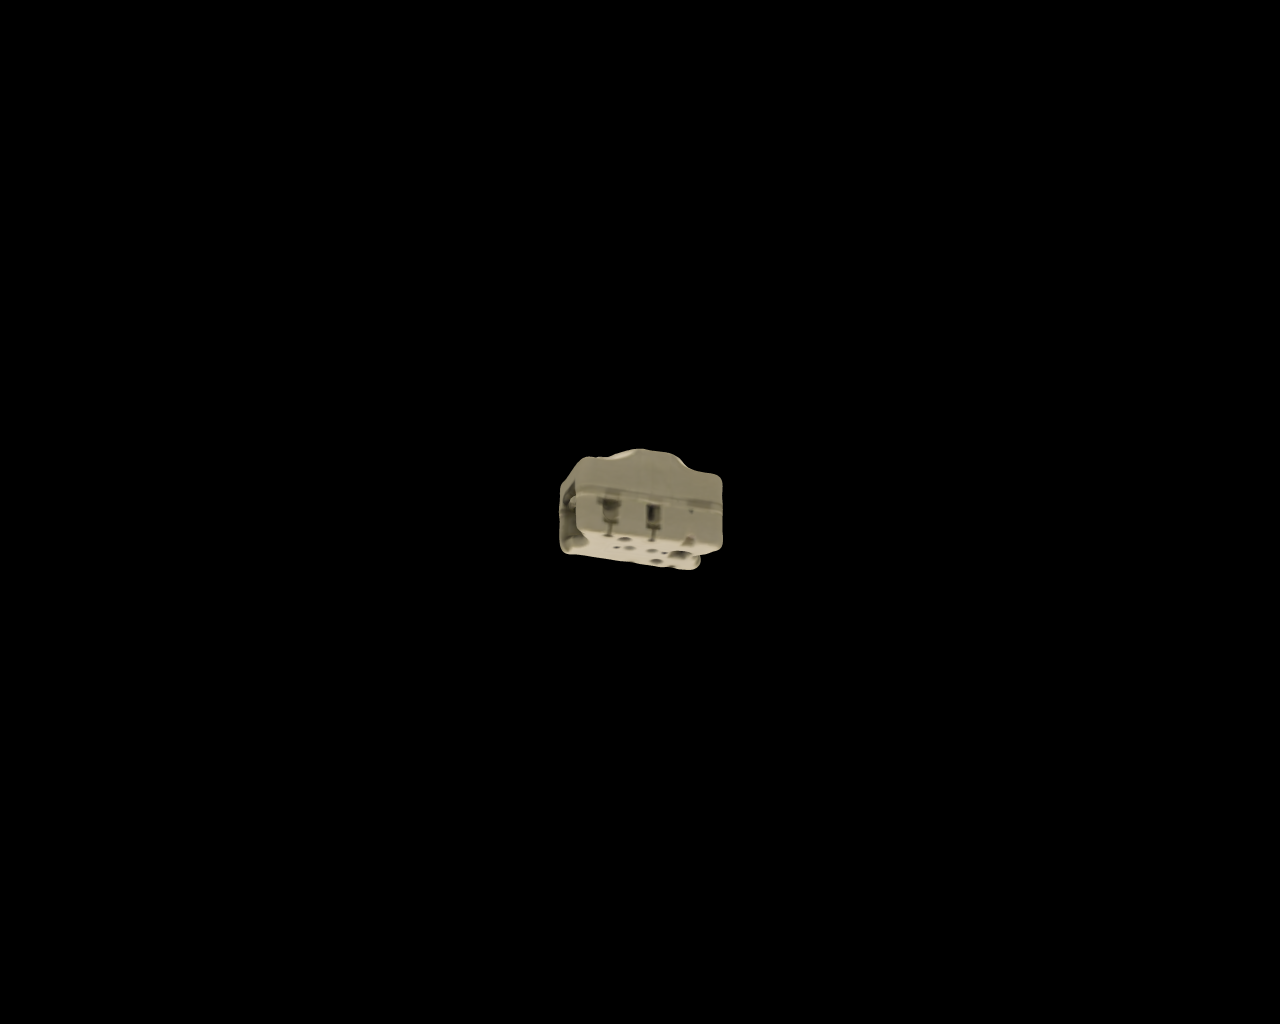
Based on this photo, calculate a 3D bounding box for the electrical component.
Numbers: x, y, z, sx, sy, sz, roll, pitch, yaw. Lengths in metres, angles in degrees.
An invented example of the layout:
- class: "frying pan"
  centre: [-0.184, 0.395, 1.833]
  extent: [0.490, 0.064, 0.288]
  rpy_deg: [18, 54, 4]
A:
- class: "electrical component"
  centre: [0.001, -0.003, 0.650]
  extent: [0.089, 0.056, 0.050]
  rpy_deg: [8, -24, -18]
